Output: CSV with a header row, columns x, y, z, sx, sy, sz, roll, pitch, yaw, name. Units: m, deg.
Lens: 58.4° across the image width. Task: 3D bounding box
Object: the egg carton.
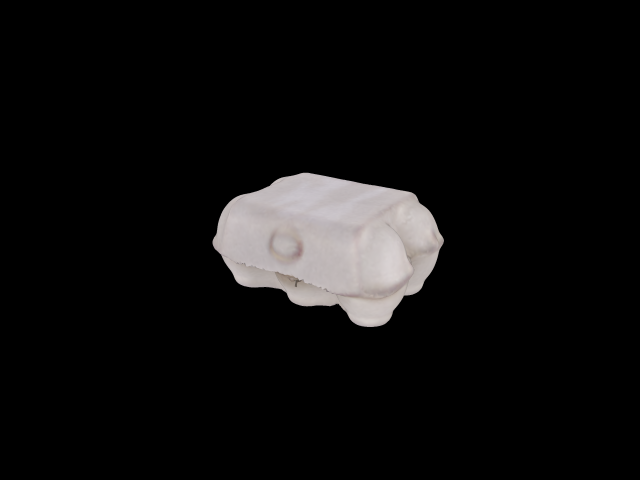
x,y,z,sx,sy,sz,roll,pitch,yaw,name
0.004,0.001,0.400,0.149,0.069,0.107,14,27,29,egg carton
